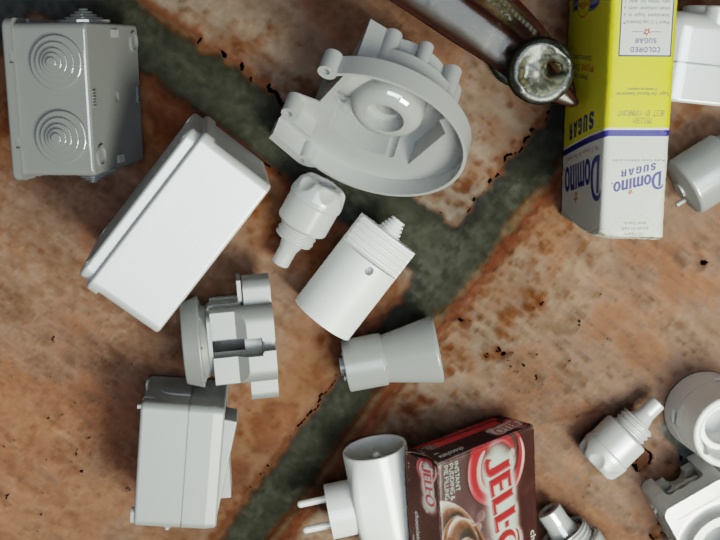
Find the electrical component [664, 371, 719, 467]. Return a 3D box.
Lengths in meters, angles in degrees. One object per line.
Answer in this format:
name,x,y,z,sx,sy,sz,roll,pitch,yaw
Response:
electrical component,0.241,0.102,0.727,0.055,0.047,0.055,-1,102,-5

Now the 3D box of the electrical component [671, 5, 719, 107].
electrical component,0.227,-0.133,0.675,0.095,0.053,0.059,5,101,-6

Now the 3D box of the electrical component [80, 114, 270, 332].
electrical component,-0.108,-0.032,0.638,0.056,0.108,0.108,37,96,-14

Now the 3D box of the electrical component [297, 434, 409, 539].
electrical component,-0.001,0.157,0.718,0.079,0.044,0.077,-11,102,-3

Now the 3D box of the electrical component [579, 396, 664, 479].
electrical component,0.181,0.111,0.731,0.061,0.035,0.035,-45,102,2

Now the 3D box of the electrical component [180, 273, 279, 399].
electrical component,-0.083,0.044,0.682,0.057,0.058,0.078,-5,102,-7

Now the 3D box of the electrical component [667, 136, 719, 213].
electrical component,0.237,-0.070,0.695,0.078,0.040,0.040,-32,102,2

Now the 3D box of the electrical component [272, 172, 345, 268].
electrical component,-0.037,-0.029,0.683,0.035,0.035,0.061,28,106,-10

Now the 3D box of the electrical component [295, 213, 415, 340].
electrical component,0.000,0.000,0.687,0.043,0.043,0.081,37,96,-11

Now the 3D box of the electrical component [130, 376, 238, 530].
electrical component,-0.112,0.123,0.693,0.061,0.061,0.096,5,101,-6

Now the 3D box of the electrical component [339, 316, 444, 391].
electrical component,0.019,0.057,0.703,0.065,0.044,0.044,-11,102,2

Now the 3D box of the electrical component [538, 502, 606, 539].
electrical component,0.146,0.189,0.739,0.048,0.048,0.062,-34,95,2

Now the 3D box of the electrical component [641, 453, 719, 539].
electrical component,0.242,0.182,0.739,0.050,0.055,0.089,-30,102,1

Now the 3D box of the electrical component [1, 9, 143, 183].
electrical component,-0.163,-0.101,0.625,0.048,0.099,0.099,1,102,8
